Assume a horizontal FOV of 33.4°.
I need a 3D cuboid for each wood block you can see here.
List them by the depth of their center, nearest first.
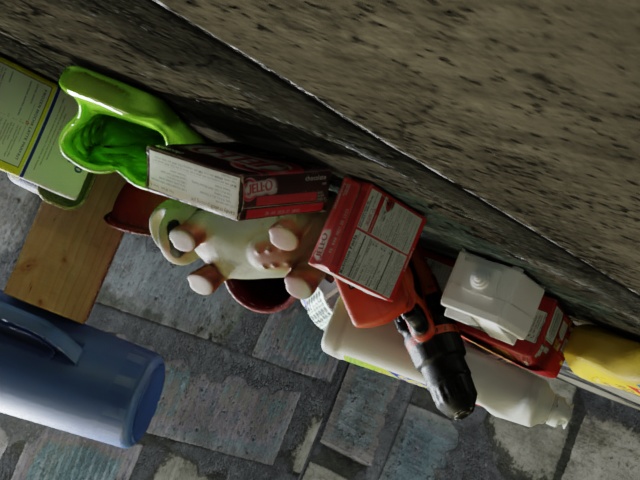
[{"bbox_3d":[-0.254,-0.022,1.156,0.090,0.206,0.091,23,176,-8],"label":"wood block"}]

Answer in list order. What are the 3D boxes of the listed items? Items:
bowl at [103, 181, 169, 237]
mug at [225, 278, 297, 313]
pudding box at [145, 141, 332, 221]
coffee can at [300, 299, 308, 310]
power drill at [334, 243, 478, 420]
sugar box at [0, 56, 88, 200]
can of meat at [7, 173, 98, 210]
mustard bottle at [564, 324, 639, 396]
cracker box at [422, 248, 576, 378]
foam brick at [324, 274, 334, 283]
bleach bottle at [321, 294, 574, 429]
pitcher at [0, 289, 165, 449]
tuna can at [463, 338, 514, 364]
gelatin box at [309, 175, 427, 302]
[{"bbox_3d":[-0.133,-0.043,1.062,0.162,0.055,0.162,4,-168,-1],"label":"bowl"},{"bbox_3d":[-0.065,0.023,1.214,0.117,0.093,0.081,11,-158,12],"label":"mug"},{"bbox_3d":[-0.062,-0.046,0.795,0.114,0.039,0.089,16,-164,42],"label":"pudding box"},{"bbox_3d":[0.055,0.072,1.462,0.141,0.103,0.102,19,175,44],"label":"coffee can"},{"bbox_3d":[0.075,0.062,0.946,0.187,0.057,0.184,41,-156,-60],"label":"power drill"},{"bbox_3d":[-0.278,-0.109,0.948,0.048,0.093,0.176,20,175,43],"label":"sugar box"},{"bbox_3d":[-0.261,-0.090,1.062,0.057,0.102,0.084,24,178,-43],"label":"can of meat"},{"bbox_3d":[0.347,0.139,1.070,0.192,0.058,0.096,18,170,47],"label":"mustard bottle"},{"bbox_3d":[0.151,0.069,1.124,0.214,0.072,0.164,21,175,24],"label":"cracker box"},{"bbox_3d":[-0.007,0.001,1.105,0.078,0.053,0.051,36,180,10],"label":"foam brick"},{"bbox_3d":[0.130,0.128,1.065,0.251,0.068,0.102,21,173,10],"label":"bleach bottle"},{"bbox_3d":[-0.297,0.134,1.155,0.243,0.145,0.149,18,-169,6],"label":"pitcher"},{"bbox_3d":[0.195,0.102,1.210,0.086,0.086,0.033,21,175,24],"label":"tuna can"},{"bbox_3d":[0.037,0.000,0.815,0.030,0.073,0.089,20,175,39],"label":"gelatin box"}]
